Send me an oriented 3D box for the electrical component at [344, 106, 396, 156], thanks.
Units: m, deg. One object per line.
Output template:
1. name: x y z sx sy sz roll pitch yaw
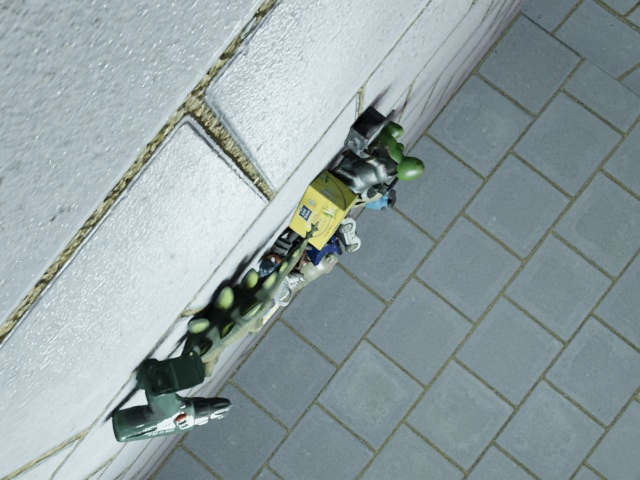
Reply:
1. electrical component: 0.107 -0.241 1.130 0.119 0.048 0.075 -51 176 -18

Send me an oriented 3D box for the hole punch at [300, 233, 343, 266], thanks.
1. hole punch: -0.003 -0.004 1.448 0.092 0.142 0.115 -24 152 -6

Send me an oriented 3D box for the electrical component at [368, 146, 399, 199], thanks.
1. electrical component: 0.139 -0.177 1.411 0.115 0.134 0.058 -48 175 -24

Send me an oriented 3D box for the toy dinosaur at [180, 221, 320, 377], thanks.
1. toy dinosaur: -0.163 0.144 1.108 0.471 0.105 0.198 -49 175 -18

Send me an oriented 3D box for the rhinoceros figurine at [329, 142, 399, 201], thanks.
1. rhinoceros figurine: 0.083 -0.141 1.196 0.190 0.112 0.073 -20 -143 34

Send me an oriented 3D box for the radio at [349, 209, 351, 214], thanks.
1. radio: 0.026 -0.052 1.649 0.131 0.073 0.229 -50 176 -15

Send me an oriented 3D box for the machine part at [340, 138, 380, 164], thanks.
1. machine part: 0.066 -0.146 1.301 0.243 0.079 0.079 -54 175 15

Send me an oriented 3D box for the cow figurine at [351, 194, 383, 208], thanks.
1. cow figurine: 0.094 -0.124 1.481 0.195 0.085 0.127 -22 162 -22

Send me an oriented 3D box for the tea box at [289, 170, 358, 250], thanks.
1. tea box: 0.005 -0.064 1.200 0.068 0.098 0.169 -50 174 -34

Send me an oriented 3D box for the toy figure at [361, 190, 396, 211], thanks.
1. toy figure: 0.143 -0.134 1.602 0.089 0.180 0.082 5 94 -57

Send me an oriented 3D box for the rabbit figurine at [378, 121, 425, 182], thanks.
1. rabbit figurine: 0.206 -0.219 1.511 0.121 0.170 0.159 -46 172 -45

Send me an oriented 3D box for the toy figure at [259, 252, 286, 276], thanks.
1. toy figure: -0.111 0.064 1.278 0.058 0.064 0.154 -25 179 11

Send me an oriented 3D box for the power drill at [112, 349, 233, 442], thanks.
1. power drill: -0.260 0.288 0.988 0.232 0.086 0.207 -7 144 -26

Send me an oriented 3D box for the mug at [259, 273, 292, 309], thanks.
1. mug: -0.120 0.117 1.376 0.080 0.110 0.107 109 3 -45

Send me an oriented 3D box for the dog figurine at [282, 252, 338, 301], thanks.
1. dog figurine: -0.049 0.101 1.540 0.190 0.121 0.172 -56 -166 -15

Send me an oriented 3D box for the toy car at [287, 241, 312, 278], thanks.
1. toy car: -0.056 0.047 1.389 0.202 0.053 0.089 -172 -79 -78

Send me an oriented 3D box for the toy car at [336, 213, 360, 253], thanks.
1. toy car: 0.066 -0.032 1.440 0.056 0.074 0.201 -34 151 -7

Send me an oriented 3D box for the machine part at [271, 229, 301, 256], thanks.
1. machine part: -0.065 -0.014 1.293 0.084 0.039 0.139 -45 -177 40
